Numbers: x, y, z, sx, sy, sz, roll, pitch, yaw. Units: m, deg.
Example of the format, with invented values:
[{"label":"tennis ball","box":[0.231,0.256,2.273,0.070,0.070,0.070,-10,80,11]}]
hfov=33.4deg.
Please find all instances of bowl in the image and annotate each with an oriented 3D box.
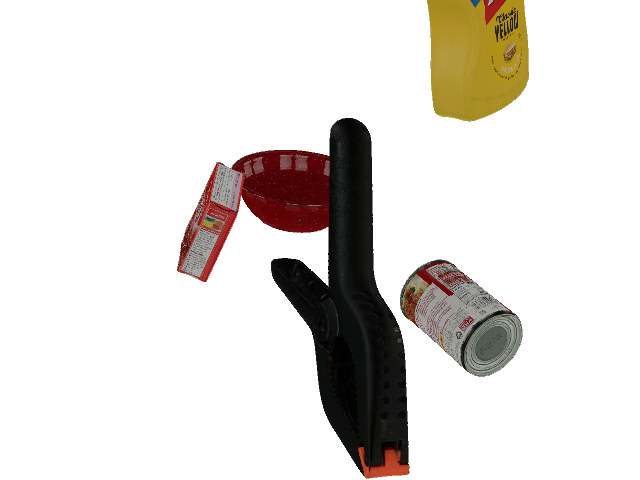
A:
[{"label":"bowl","box":[-0.029,-0.053,1.268,0.162,0.055,0.162,6,26,-3]}]

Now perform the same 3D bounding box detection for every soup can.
[{"label":"soup can","box":[0.129,0.070,0.978,0.068,0.068,0.102,0,26,-32]}]

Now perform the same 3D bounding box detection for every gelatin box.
[{"label":"gelatin box","box":[-0.095,-0.018,0.926,0.030,0.073,0.089,22,25,-11]}]

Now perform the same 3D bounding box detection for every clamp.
[{"label":"clamp","box":[0.018,0.041,0.655,0.036,0.210,0.165,-1,-42,-20]}]

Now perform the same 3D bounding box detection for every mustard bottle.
[{"label":"mustard bottle","box":[0.113,-0.190,0.773,0.058,0.191,0.096,18,40,37]}]
